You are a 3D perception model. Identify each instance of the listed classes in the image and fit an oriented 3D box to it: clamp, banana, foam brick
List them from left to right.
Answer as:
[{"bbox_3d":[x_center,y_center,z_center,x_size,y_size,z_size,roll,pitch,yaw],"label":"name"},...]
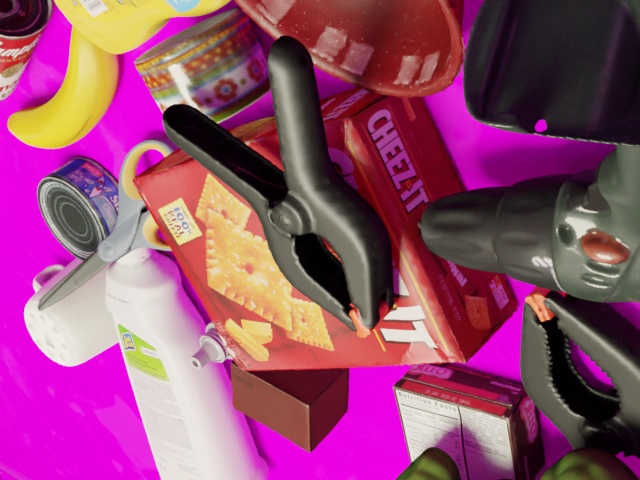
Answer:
[{"bbox_3d":[-0.192,-0.111,0.812,0.198,0.037,0.069,-40,72,51],"label":"banana"},{"bbox_3d":[-0.023,0.112,0.811,0.078,0.051,0.053,26,135,28],"label":"foam brick"},{"bbox_3d":[-0.007,-0.027,0.578,0.171,0.039,0.120,50,146,-5],"label":"clamp"},{"bbox_3d":[0.170,0.113,0.629,0.165,0.036,0.210,-22,107,51],"label":"clamp"}]

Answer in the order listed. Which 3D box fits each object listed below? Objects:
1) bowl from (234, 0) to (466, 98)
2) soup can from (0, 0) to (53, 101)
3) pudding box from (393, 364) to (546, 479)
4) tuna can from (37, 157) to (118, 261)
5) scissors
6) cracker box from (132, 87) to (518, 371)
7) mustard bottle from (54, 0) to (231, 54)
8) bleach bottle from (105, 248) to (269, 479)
[{"bbox_3d":[0.013,-0.144,0.531,0.162,0.055,0.162,31,163,10],"label":"bowl"},{"bbox_3d":[-0.247,-0.155,0.801,0.068,0.068,0.102,50,143,0],"label":"soup can"},{"bbox_3d":[0.103,0.141,0.719,0.090,0.039,0.113,12,127,38],"label":"pudding box"},{"bbox_3d":[-0.194,-0.024,0.884,0.086,0.033,0.086,27,137,28],"label":"tuna can"},{"bbox_3d":[-0.161,-0.013,0.820,0.202,0.016,0.096,-18,96,28],"label":"scissors"},{"bbox_3d":[-0.004,0.001,0.682,0.214,0.072,0.164,-9,114,47],"label":"cracker box"},{"bbox_3d":[-0.092,-0.177,0.633,0.192,0.058,0.096,-9,120,49],"label":"mustard bottle"},{"bbox_3d":[-0.119,0.106,0.896,0.103,0.068,0.251,11,125,38],"label":"bleach bottle"}]
